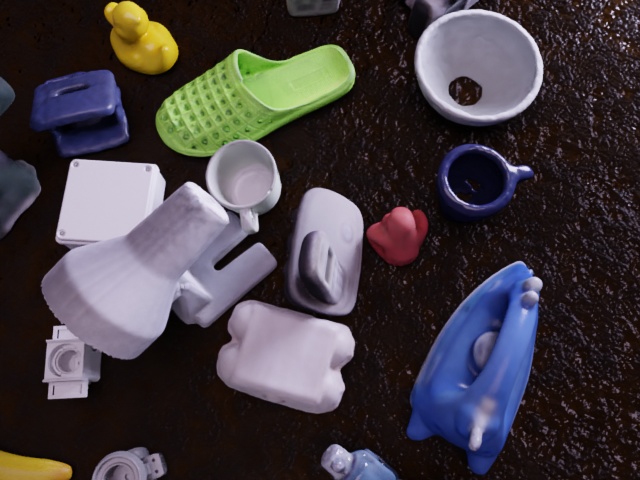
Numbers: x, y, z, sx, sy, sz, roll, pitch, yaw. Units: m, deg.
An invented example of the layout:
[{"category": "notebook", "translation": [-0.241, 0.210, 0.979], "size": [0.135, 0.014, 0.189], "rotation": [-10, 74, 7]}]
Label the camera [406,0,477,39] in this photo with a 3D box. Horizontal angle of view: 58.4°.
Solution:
[{"category": "camera", "translation": [0.157, -0.379, 0.799], "size": [0.143, 0.101, 0.136], "rotation": [-42, 78, -12]}]

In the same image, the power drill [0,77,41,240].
[{"category": "power drill", "translation": [-0.414, -0.075, 0.642], "size": [0.075, 0.208, 0.230], "rotation": [29, 75, 8]}]

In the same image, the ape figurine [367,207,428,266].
[{"category": "ape figurine", "translation": [0.096, -0.012, 0.694], "size": [0.078, 0.092, 0.076], "rotation": [1, 73, -1]}]

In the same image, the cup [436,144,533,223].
[{"category": "cup", "translation": [0.195, -0.062, 0.710], "size": [0.118, 0.095, 0.091], "rotation": [-11, 74, -4]}]

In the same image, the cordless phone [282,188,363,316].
[{"category": "cordless phone", "translation": [0.006, 0.002, 0.640], "size": [0.094, 0.185, 0.147], "rotation": [4, 73, 0]}]

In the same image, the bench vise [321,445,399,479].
[{"category": "bench vise", "translation": [0.087, 0.283, 0.541], "size": [0.207, 0.220, 0.121], "rotation": [19, 74, 5]}]

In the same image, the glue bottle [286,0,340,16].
[{"category": "glue bottle", "translation": [-0.010, -0.365, 0.754], "size": [0.078, 0.173, 0.037], "rotation": [-5, 74, -2]}]

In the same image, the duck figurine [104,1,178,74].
[{"category": "duck figurine", "translation": [-0.244, -0.279, 0.769], "size": [0.104, 0.086, 0.077], "rotation": [34, 76, 9]}]

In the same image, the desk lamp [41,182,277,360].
[{"category": "desk lamp", "translation": [-0.159, 0.029, 0.614], "size": [0.203, 0.213, 0.118], "rotation": [-41, 78, -12]}]

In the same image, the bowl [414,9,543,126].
[{"category": "bowl", "translation": [0.204, -0.217, 0.766], "size": [0.167, 0.075, 0.167], "rotation": [0, 74, -1]}]

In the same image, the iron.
[{"category": "iron", "translation": [0.195, 0.120, 0.632], "size": [0.118, 0.141, 0.258], "rotation": [26, 75, 7]}]

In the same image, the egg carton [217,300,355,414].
[{"category": "egg carton", "translation": [-0.040, 0.135, 0.660], "size": [0.150, 0.069, 0.107], "rotation": [14, 74, 3]}]

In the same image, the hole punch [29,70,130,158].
[{"category": "hole punch", "translation": [-0.312, -0.172, 0.734], "size": [0.108, 0.091, 0.101], "rotation": [-16, 74, -5]}]
